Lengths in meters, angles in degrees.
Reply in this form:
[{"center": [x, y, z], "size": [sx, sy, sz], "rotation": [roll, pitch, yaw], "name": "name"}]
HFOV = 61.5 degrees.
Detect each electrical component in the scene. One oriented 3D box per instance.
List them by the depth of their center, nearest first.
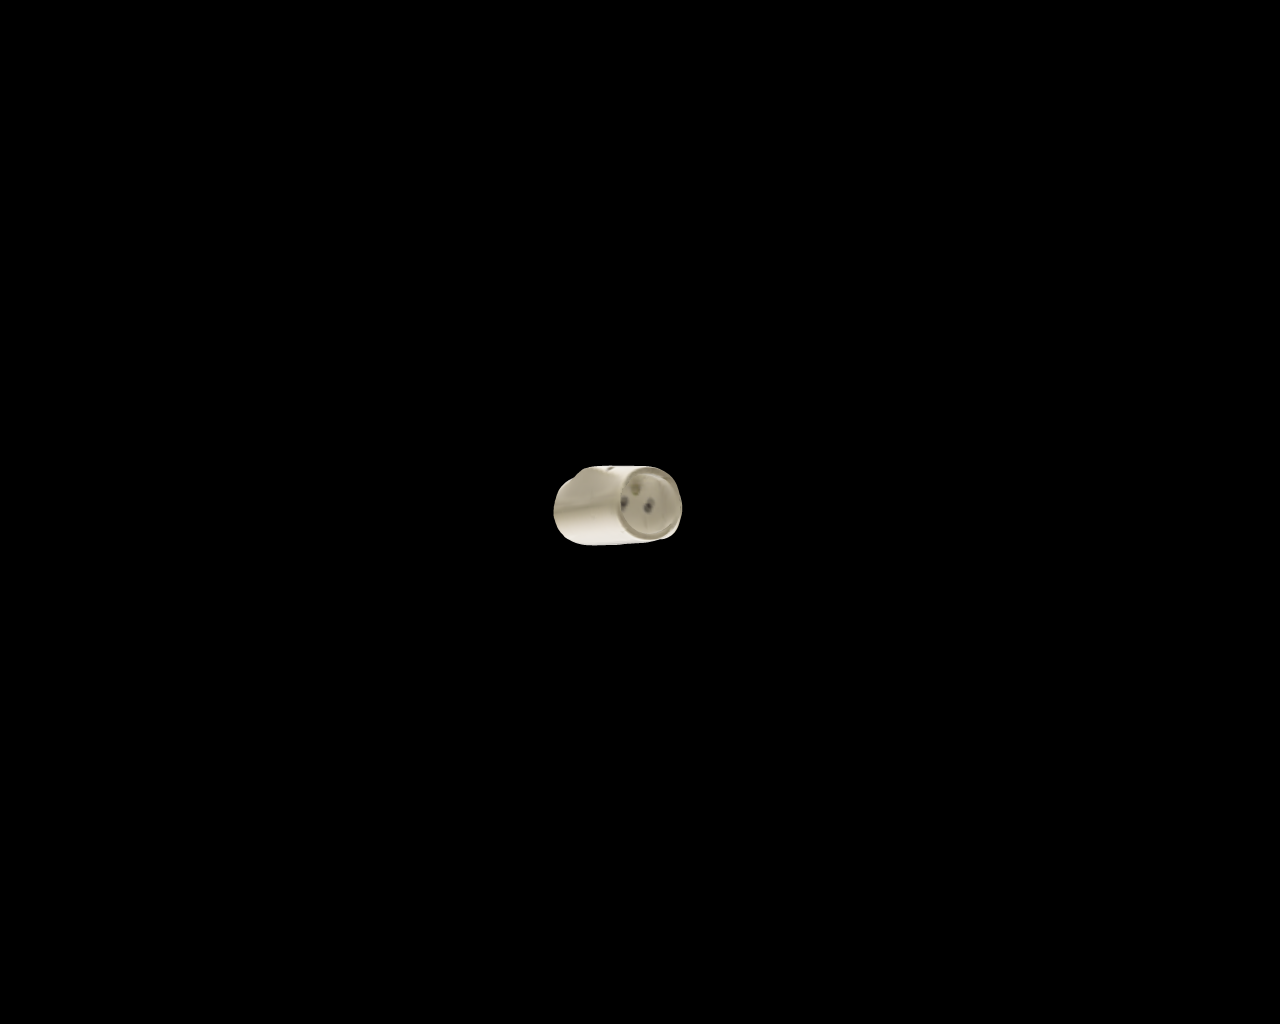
[{"center": [0.001, -0.003, 0.650], "size": [0.079, 0.043, 0.077], "rotation": [3, -5, -32], "name": "electrical component"}]
